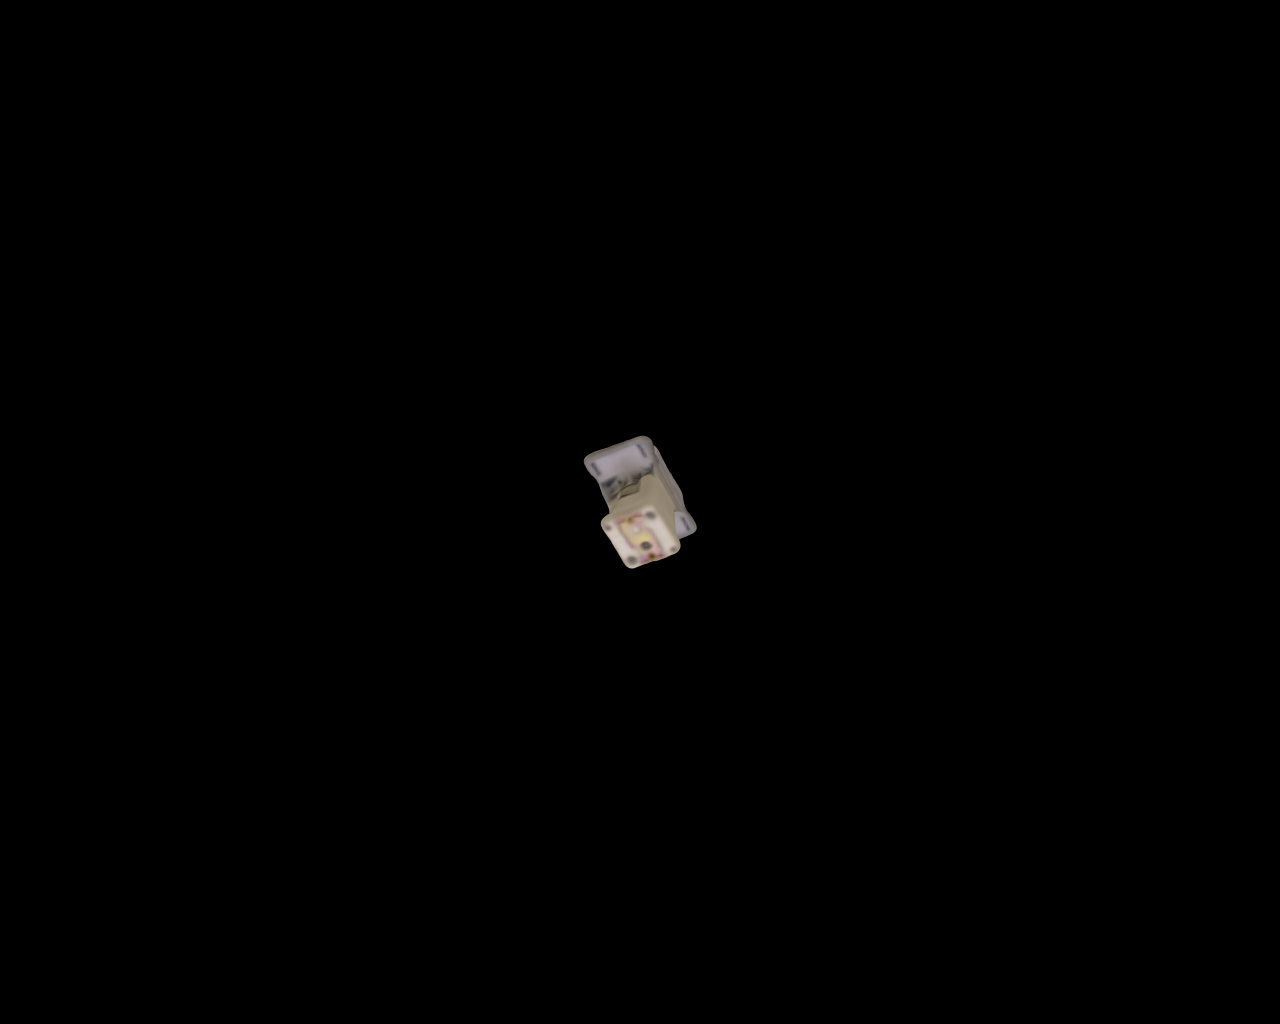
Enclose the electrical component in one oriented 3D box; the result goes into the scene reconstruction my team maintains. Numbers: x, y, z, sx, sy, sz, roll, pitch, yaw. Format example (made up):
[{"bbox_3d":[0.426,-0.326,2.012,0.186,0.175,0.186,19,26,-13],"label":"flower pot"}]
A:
[{"bbox_3d":[0.001,-0.003,0.650,0.042,0.081,0.064,-21,36,16],"label":"electrical component"}]
